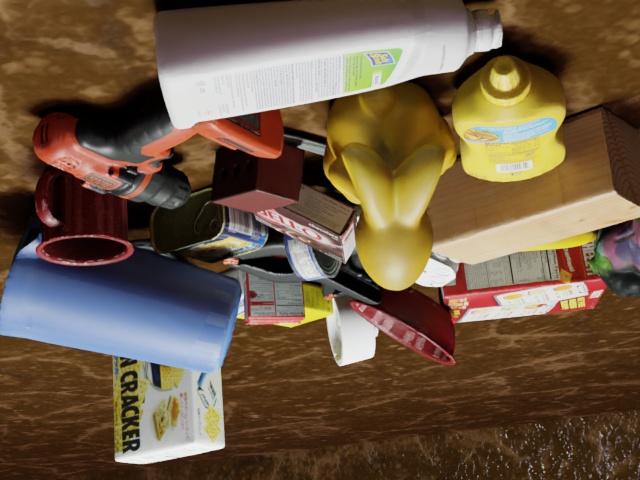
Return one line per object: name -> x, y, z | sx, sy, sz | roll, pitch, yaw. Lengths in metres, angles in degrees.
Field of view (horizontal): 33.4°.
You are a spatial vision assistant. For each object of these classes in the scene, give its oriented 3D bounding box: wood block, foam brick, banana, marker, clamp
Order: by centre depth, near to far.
foam brick -> -0.059, -0.060, 1.007 | 0.051, 0.053, 0.078 | 15, 163, -36
wood block -> 0.213, -0.049, 1.073 | 0.207, 0.091, 0.090 | -18, 157, 36
marker -> 0.035, -0.053, 1.129 | 0.020, 0.020, 0.120 | -18, 158, 34
clamp -> -0.010, 0.029, 1.290 | 0.210, 0.036, 0.164 | 1, 146, 3
banana -> 0.247, -0.006, 1.306 | 0.198, 0.037, 0.069 | -4, -175, 3
clamp -> 0.049, 0.035, 1.370 | 0.120, 0.039, 0.172 | 21, 143, -40

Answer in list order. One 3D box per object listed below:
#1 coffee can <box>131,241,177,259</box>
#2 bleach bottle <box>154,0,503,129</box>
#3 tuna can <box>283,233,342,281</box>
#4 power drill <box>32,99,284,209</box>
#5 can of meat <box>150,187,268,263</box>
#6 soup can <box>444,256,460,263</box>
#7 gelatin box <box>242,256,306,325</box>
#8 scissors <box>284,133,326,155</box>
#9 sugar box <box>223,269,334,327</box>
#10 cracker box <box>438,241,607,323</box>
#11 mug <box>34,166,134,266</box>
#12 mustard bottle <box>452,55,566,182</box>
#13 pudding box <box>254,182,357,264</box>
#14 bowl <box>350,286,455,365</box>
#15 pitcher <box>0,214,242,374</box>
coffee can -> -0.205, 0.070, 1.307 | 0.103, 0.103, 0.140 | -6, 162, 3
bleach bottle -> 0.008, -0.140, 0.794 | 0.250, 0.068, 0.102 | -7, 163, -2
tuna can -> -0.008, 0.001, 1.176 | 0.034, 0.086, 0.086 | -10, 161, 23
power drill -> -0.128, -0.081, 0.940 | 0.188, 0.057, 0.184 | -16, 158, 30
can of meat -> -0.118, -0.013, 1.153 | 0.102, 0.057, 0.083 | -16, 161, 32
soup can -> 0.187, -0.018, 1.195 | 0.102, 0.068, 0.068 | -19, 157, 37
gelatin box -> -0.059, 0.061, 1.337 | 0.073, 0.089, 0.030 | 0, 161, -15
scissors -> 0.017, -0.077, 1.057 | 0.201, 0.016, 0.096 | 5, 159, -27
sugar box -> -0.075, 0.082, 1.467 | 0.175, 0.048, 0.094 | 11, 157, -42
cracker box -> 0.266, 0.053, 1.427 | 0.214, 0.072, 0.164 | -7, 163, 4
mug -> -0.235, -0.030, 1.030 | 0.093, 0.081, 0.117 | -13, 160, 24
mustard bottle -> 0.164, -0.109, 0.928 | 0.096, 0.058, 0.191 | -5, 162, 11
pudding box -> -0.017, -0.026, 1.089 | 0.113, 0.039, 0.090 | 24, 166, 12
bowl -> 0.121, 0.102, 1.420 | 0.162, 0.055, 0.162 | 30, 170, 6
pitcher -> -0.215, 0.071, 1.157 | 0.242, 0.145, 0.149 | 15, -176, -7
